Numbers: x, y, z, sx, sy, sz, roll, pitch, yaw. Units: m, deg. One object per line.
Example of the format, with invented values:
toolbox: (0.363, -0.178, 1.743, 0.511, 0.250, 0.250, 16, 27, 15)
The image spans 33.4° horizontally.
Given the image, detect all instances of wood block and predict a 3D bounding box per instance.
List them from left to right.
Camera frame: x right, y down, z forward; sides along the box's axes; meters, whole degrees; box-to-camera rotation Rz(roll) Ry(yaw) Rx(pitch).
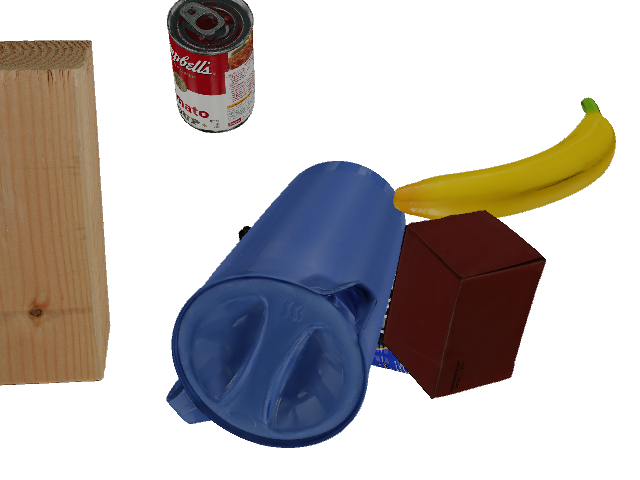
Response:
wood block: (-0.189, -0.019, 0.690, 0.090, 0.206, 0.090, -2, 22, -7)

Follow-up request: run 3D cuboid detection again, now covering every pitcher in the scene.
pitcher: (-0.016, 0.037, 0.797, 0.149, 0.145, 0.242, 9, 27, 11)

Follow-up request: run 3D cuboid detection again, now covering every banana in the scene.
banana: (0.148, -0.049, 0.773, 0.197, 0.037, 0.070, -24, 33, -25)

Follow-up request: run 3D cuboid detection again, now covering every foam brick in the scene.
foam brick: (0.071, 0.032, 0.542, 0.052, 0.078, 0.051, -10, 38, -27)

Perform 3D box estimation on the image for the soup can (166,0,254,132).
soup can: (-0.088, -0.145, 0.875, 0.068, 0.068, 0.102, 0, -32, -3)

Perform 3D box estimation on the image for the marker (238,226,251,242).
marker: (-0.080, 0.037, 1.197, 0.020, 0.121, 0.020, 0, 33, 0)

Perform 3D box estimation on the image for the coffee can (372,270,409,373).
coffee can: (0.057, 0.064, 0.964, 0.140, 0.103, 0.102, 11, 4, 19)
